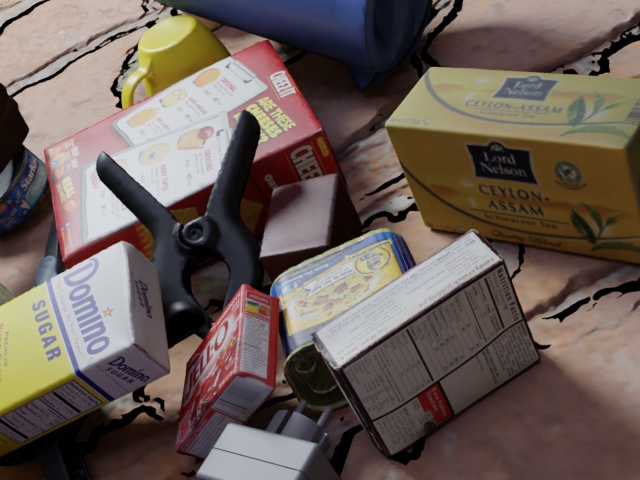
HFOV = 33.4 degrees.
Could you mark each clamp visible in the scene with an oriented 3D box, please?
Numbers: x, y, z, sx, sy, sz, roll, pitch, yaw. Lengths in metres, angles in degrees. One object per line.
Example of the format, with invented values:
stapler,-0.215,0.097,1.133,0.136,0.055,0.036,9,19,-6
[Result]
clamp,-0.094,-0.003,0.742,0.120,0.039,0.171,-10,71,11
clamp,-0.180,0.120,0.713,0.210,0.036,0.164,-7,53,35

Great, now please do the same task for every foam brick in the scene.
foam brick,-0.005,0.001,0.743,0.051,0.053,0.078,-12,39,18

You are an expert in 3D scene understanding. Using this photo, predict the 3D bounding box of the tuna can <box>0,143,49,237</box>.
tuna can,-0.284,-0.045,0.958,0.086,0.033,0.086,-25,42,24

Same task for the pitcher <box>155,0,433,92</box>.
pitcher,-0.029,-0.241,0.907,0.243,0.145,0.149,19,66,24

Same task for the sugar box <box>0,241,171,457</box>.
sugar box,-0.183,0.078,0.687,0.176,0.048,0.093,-30,45,14

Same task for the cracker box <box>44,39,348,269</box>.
cracker box,-0.104,-0.054,0.849,0.213,0.072,0.164,-26,39,-1

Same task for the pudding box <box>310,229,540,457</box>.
pudding box,0.062,0.060,0.605,0.113,0.090,0.039,-33,39,-7

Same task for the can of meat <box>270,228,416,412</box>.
can of meat,0.022,0.048,0.670,0.102,0.057,0.084,-24,37,4

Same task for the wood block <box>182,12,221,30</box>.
wood block,-0.064,-0.309,1.100,0.206,0.090,0.091,-29,37,-2

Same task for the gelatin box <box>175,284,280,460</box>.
gelatin box,-0.058,0.083,0.661,0.089,0.030,0.073,-52,24,37

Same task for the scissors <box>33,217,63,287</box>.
scissors,-0.203,0.026,0.858,0.096,0.016,0.201,-10,42,24
